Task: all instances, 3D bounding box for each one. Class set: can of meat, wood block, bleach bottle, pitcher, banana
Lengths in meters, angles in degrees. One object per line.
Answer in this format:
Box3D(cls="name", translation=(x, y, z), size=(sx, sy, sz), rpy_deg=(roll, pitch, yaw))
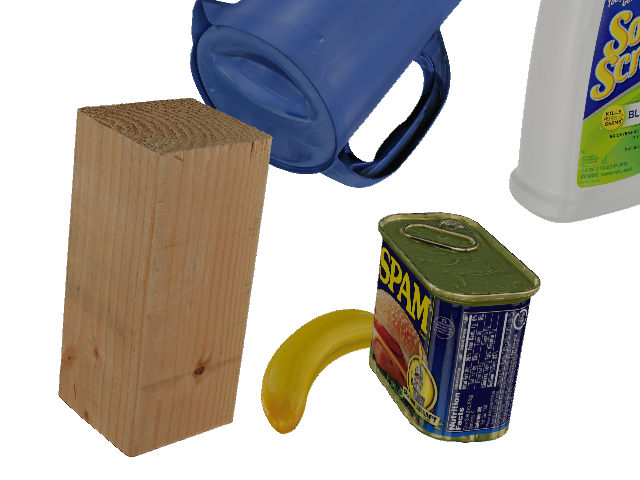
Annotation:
Box3D(cls="can of meat", translation=(0.064, 0.043, 0.547), size=(0.057, 0.084, 0.102), rpy_deg=(-3, 24, -17))
Box3D(cls="wood block", translation=(-0.104, 0.021, 0.692), size=(0.090, 0.206, 0.090), rpy_deg=(-12, 31, -42))
Box3D(cls="bleach bottle", translation=(0.173, -0.140, 0.652), size=(0.102, 0.251, 0.068), rpy_deg=(-14, 31, -19))
Box3D(cls="pitcher", translation=(0.031, -0.166, 0.815), size=(0.145, 0.149, 0.242), rpy_deg=(23, 57, 31))
Box3D(cls="banana", translation=(0.001, 0.092, 0.838), size=(0.070, 0.037, 0.197), rpy_deg=(11, 24, 31))
